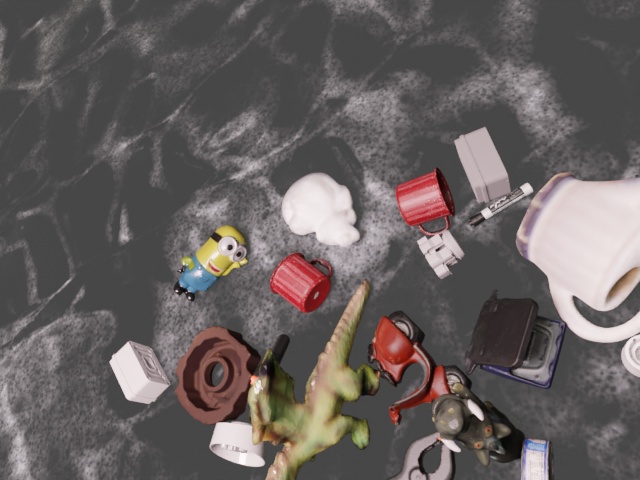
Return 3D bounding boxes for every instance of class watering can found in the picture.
[{"bbox_3d":[0.406,-0.024,0.717,0.228,0.104,0.340,46,132,45],"label":"watering can"}]

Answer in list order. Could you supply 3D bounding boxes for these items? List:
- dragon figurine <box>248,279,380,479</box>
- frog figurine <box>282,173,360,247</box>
[{"bbox_3d":[-0.015,0.234,0.806,0.122,0.240,0.416,-1,69,32],"label":"dragon figurine"},{"bbox_3d":[0.003,-0.050,0.999,0.138,0.120,0.163,-23,46,-6],"label":"frog figurine"}]
